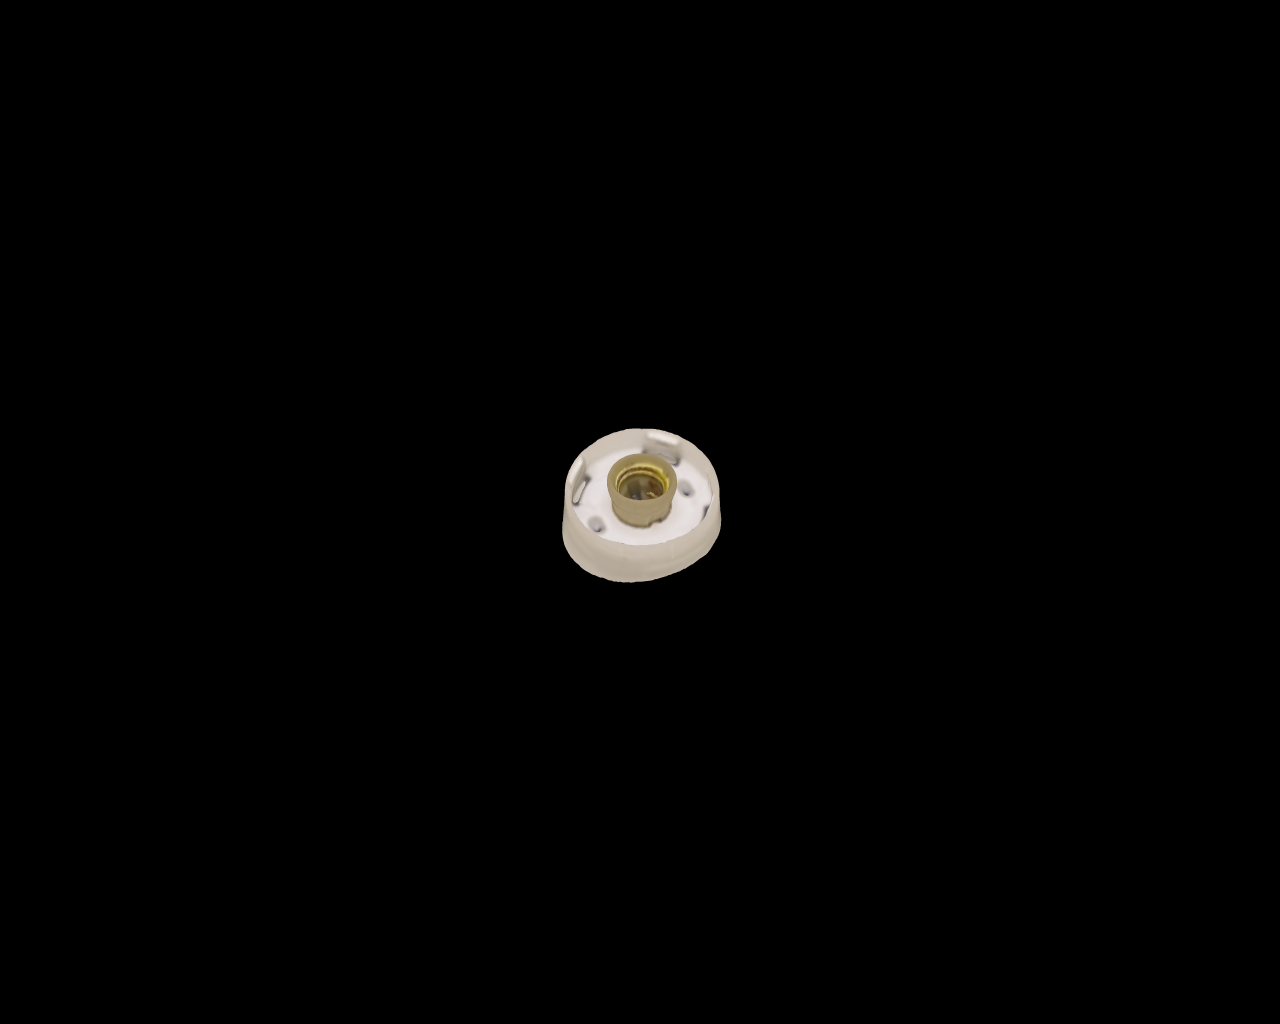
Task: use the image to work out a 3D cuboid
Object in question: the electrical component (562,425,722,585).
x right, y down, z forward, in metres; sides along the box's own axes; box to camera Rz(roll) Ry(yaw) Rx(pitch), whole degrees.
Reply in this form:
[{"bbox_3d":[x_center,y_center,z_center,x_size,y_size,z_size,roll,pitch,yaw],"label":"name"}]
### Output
[{"bbox_3d":[0.001,-0.003,0.650,0.099,0.099,0.064,0,-36,0],"label":"electrical component"}]
